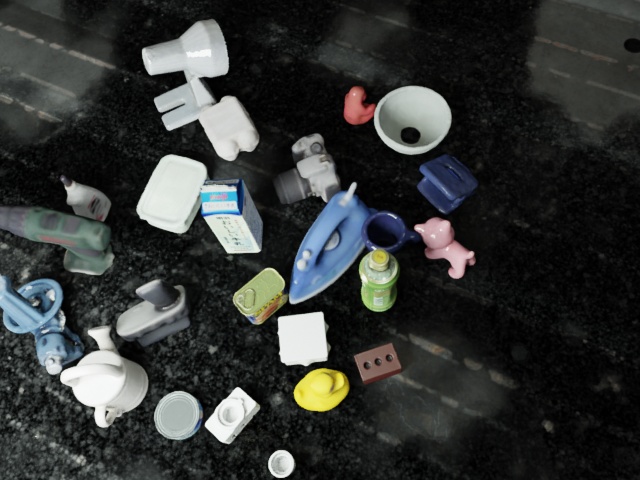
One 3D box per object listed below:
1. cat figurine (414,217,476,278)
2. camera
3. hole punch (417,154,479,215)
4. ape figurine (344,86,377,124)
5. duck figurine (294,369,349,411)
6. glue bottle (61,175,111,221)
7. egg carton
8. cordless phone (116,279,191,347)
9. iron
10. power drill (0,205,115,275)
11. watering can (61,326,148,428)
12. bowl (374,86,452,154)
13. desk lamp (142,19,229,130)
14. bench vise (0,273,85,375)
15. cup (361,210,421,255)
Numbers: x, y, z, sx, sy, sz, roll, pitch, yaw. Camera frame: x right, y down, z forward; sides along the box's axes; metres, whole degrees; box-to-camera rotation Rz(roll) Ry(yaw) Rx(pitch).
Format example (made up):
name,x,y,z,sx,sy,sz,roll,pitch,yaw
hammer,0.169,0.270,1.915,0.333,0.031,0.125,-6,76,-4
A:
name,x,y,z,sx,sy,sz,roll,pitch,yaw
cat figurine,0.249,0.004,1.128,0.127,0.118,0.067,37,75,18
camera,-0.036,-0.145,1.226,0.137,0.101,0.143,-21,67,-4
hole punch,0.267,-0.128,1.197,0.101,0.091,0.108,-38,69,-11
ape figurine,0.085,-0.310,1.289,0.076,0.092,0.077,-36,69,-10
duck figurine,0.001,0.272,1.055,0.104,0.086,0.077,-16,67,-2
glue bottle,-0.500,-0.089,1.205,0.037,0.173,0.078,10,69,10
egg carton,-0.206,-0.256,1.305,0.107,0.069,0.150,-29,68,-7
cordless phone,-0.333,0.126,1.093,0.147,0.185,0.094,-29,68,-7
iron,0.010,0.004,1.137,0.118,0.141,0.258,30,73,16
power drill,-0.515,-0.002,1.150,0.229,0.208,0.075,5,68,8
watering can,-0.398,0.246,1.043,0.101,0.194,0.172,-29,68,-7
bowl,0.203,-0.252,1.264,0.167,0.075,0.167,-2,67,4
desk lamp,-0.295,-0.374,1.284,0.203,0.214,0.117,-26,67,-6
bench vise,-0.532,0.143,1.084,0.207,0.220,0.121,41,76,19
cup,0.143,0.001,1.152,0.117,0.095,0.092,7,68,8
